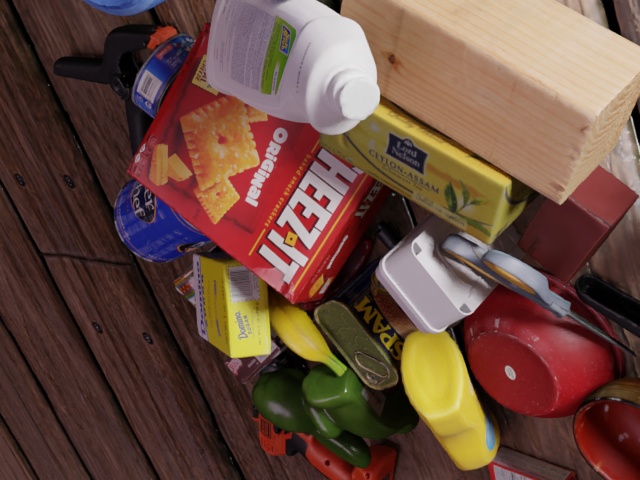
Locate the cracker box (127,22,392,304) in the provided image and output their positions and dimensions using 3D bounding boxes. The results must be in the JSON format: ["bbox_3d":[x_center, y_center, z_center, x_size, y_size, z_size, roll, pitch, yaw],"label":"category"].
[{"bbox_3d":[-0.051,-0.070,0.961,0.214,0.072,0.164,37,107,18],"label":"cracker box"}]

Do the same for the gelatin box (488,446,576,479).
[{"bbox_3d":[0.217,0.253,1.069,0.089,0.030,0.073,12,129,41],"label":"gelatin box"}]

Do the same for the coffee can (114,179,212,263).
[{"bbox_3d":[-0.143,-0.040,1.126,0.103,0.102,0.141,56,144,-9],"label":"coffee can"}]

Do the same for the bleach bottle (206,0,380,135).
[{"bbox_3d":[-0.019,-0.127,0.786,0.251,0.068,0.103,-133,49,-60],"label":"bleach bottle"}]

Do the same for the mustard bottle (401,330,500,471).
[{"bbox_3d":[0.132,0.166,1.019,0.058,0.096,0.191,-21,141,11],"label":"mustard bottle"}]

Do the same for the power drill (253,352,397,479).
[{"bbox_3d":[0.001,0.228,1.257,0.188,0.057,0.184,34,145,26],"label":"power drill"}]

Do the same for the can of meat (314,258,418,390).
[{"bbox_3d":[0.059,0.079,1.032,0.102,0.083,0.058,52,145,-4],"label":"can of meat"}]

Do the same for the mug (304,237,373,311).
[{"bbox_3d":[-0.007,0.001,1.028,0.081,0.093,0.117,43,149,18],"label":"mug"}]

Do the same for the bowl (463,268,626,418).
[{"bbox_3d":[0.184,0.103,0.946,0.162,0.055,0.162,29,139,28],"label":"bowl"}]

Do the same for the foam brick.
[{"bbox_3d":[0.198,-0.016,0.825,0.053,0.051,0.078,41,144,14],"label":"foam brick"}]

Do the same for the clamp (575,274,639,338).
[{"bbox_3d":[0.278,0.077,0.836,0.171,0.039,0.120,57,154,-9],"label":"clamp"}]

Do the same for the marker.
[{"bbox_3d":[0.093,0.032,1.009,0.121,0.020,0.020,52,145,-3],"label":"marker"}]

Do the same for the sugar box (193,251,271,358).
[{"bbox_3d":[-0.093,0.061,1.078,0.176,0.048,0.093,-176,82,-71],"label":"sugar box"}]

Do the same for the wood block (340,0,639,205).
[{"bbox_3d":[0.120,-0.130,0.772,0.206,0.090,0.091,35,143,20],"label":"wood block"}]

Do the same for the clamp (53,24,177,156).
[{"bbox_3d":[-0.209,-0.173,1.131,0.164,0.036,0.210,46,144,3],"label":"clamp"}]

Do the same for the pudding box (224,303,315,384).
[{"bbox_3d":[-0.048,0.102,1.165,0.039,0.089,0.114,48,144,2],"label":"pudding box"}]

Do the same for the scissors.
[{"bbox_3d":[0.187,0.049,0.835,0.201,0.016,0.096,29,176,-9],"label":"scissors"}]

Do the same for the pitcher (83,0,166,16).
[{"bbox_3d":[-0.071,-0.242,0.744,0.149,0.242,0.145,19,133,27],"label":"pitcher"}]

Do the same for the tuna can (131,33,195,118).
[{"bbox_3d":[-0.140,-0.155,1.033,0.034,0.086,0.086,39,143,13],"label":"tuna can"}]

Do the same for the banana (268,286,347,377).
[{"bbox_3d":[-0.038,0.063,1.077,0.069,0.037,0.198,49,-174,-43],"label":"banana"}]
